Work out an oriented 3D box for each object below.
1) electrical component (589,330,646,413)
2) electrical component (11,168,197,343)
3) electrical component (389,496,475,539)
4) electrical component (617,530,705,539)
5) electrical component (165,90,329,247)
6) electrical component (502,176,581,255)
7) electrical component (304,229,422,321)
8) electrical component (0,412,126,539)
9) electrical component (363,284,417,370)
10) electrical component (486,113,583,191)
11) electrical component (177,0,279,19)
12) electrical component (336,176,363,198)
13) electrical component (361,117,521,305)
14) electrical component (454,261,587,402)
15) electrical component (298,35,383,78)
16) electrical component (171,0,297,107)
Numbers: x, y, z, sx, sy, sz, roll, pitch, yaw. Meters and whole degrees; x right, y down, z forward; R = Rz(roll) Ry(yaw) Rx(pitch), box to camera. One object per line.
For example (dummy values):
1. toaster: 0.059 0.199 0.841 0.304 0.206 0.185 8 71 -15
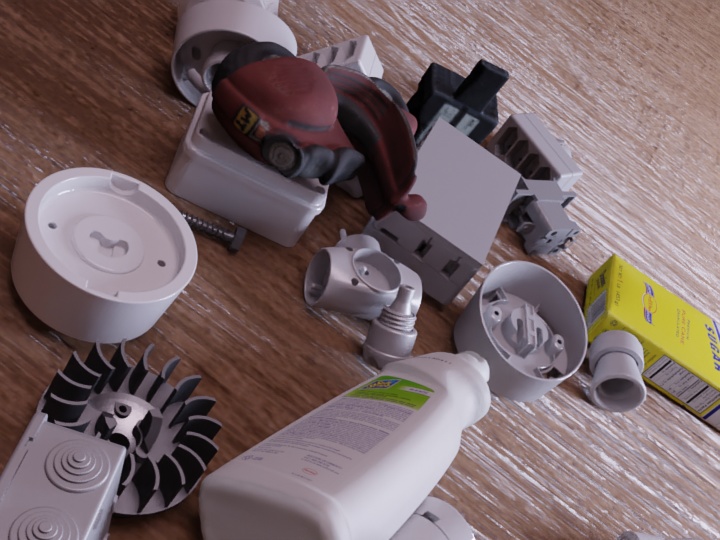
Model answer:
1. electrical component: 0.211 0.083 0.884 0.045 0.045 0.055 28 39 -12
2. electrical component: -0.163 -0.004 0.670 0.108 0.060 0.108 21 41 -20
3. electrical component: 0.035 0.172 0.650 0.055 0.055 0.047 49 43 14
4. electrical component: 0.213 0.207 0.763 0.065 0.044 0.044 15 43 -19
5. electrical component: -0.080 -0.079 0.814 0.113 0.057 0.078 25 40 -15
6. electrical component: 0.165 -0.048 0.985 0.081 0.042 0.063 -2 56 -38
7. electrical component: 0.000 0.000 0.805 0.077 0.044 0.079 15 43 -26
8. electrical component: -0.151 0.132 0.512 0.048 0.099 0.099 19 40 -3
9. electrical component: 0.025 0.040 0.767 0.035 0.061 0.035 17 13 -4
10. electrical component: 0.182 -0.109 1.055 0.076 0.047 0.083 -12 59 -44
11. electrical component: -0.110 -0.218 0.916 0.080 0.080 0.051 35 33 -2
12. electrical component: 0.007 -0.093 0.891 0.043 0.062 0.043 21 41 -19
13. electrical component: 0.066 -0.049 0.892 0.089 0.061 0.150 35 38 -3
14. electrical component: 0.124 0.050 0.835 0.099 0.064 0.099 21 40 -19
15. electrical component: -0.020 -0.148 0.926 0.047 0.083 0.075 -76 146 -50
16. electrical component: -0.102 -0.171 0.862 0.099 0.099 0.064 23 47 -18
